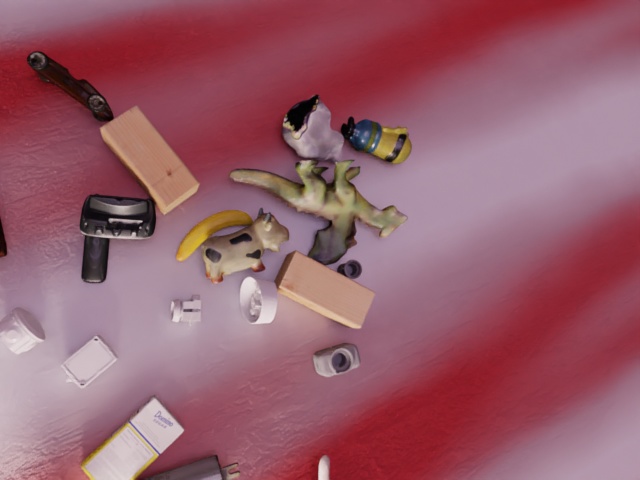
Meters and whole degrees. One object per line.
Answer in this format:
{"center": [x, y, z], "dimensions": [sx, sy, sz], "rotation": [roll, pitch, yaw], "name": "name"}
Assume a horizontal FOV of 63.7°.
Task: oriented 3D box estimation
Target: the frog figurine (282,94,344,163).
{"center": [-0.009, -0.255, 1.234], "dimensions": [0.157, 0.122, 0.140], "rotation": [37, 59, -47], "name": "frog figurine"}

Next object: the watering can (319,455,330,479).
{"center": [0.025, 0.651, 1.064], "dimensions": [0.223, 0.103, 0.352], "rotation": [26, 75, -13], "name": "watering can"}

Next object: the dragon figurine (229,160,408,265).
{"center": [0.004, -0.060, 1.195], "dimensions": [0.411, 0.122, 0.243], "rotation": [-5, 91, -12], "name": "dragon figurine"}
